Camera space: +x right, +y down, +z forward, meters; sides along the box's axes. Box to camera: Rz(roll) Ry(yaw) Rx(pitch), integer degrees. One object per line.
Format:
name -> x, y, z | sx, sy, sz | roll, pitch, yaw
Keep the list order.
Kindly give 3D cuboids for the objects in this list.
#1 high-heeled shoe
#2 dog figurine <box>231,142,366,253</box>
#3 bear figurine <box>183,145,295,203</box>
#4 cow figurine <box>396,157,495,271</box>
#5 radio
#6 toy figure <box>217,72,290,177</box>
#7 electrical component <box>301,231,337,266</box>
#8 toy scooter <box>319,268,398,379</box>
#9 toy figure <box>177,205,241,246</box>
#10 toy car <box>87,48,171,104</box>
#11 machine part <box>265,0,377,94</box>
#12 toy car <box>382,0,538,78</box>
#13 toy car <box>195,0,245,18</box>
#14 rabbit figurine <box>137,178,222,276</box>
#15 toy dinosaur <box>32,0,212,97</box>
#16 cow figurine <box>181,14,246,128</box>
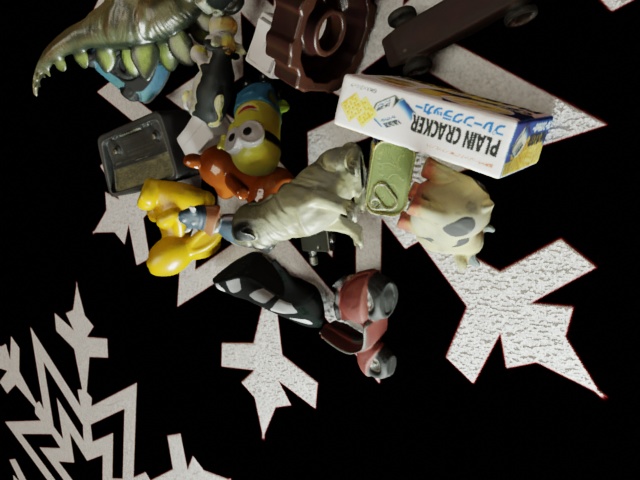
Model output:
high-heeled shoe -> -0.094, 0.099, 0.966 | 0.249, 0.086, 0.145 | -12, 118, 52
dog figurine -> -0.031, -0.068, 0.792 | 0.191, 0.172, 0.121 | 0, 140, 12
bear figurine -> -0.133, -0.084, 0.904 | 0.196, 0.120, 0.131 | 19, 117, 33
cow figurine -> 0.166, -0.025, 0.676 | 0.127, 0.195, 0.085 | 24, 80, 7
radio -> -0.338, -0.168, 1.056 | 0.230, 0.073, 0.131 | -8, 98, 37
toy figure -> -0.094, -0.180, 0.832 | 0.082, 0.089, 0.180 | -36, 37, 38
electrical component -> -0.002, -0.003, 0.890 | 0.063, 0.021, 0.094 | 3, 104, 35
toy scooter -> 0.054, 0.126, 0.854 | 0.135, 0.075, 0.183 | 11, 112, 37
toy figure -> -0.170, -0.026, 0.940 | 0.154, 0.058, 0.064 | 19, 100, -11
toy car -> -0.355, -0.332, 0.999 | 0.161, 0.103, 0.109 | 33, 103, -13
machine part -> 0.002, -0.284, 0.721 | 0.056, 0.179, 0.179 | 34, 120, 26
toy car -> 0.172, -0.277, 0.671 | 0.202, 0.053, 0.089 | -21, 85, 33
toy car -> -0.105, -0.409, 0.786 | 0.202, 0.073, 0.056 | -38, 66, 12
rabbit figurine -> -0.264, -0.012, 1.002 | 0.122, 0.162, 0.173 | 129, 151, -67
toy dinosaur -> -0.297, -0.368, 0.885 | 0.472, 0.105, 0.198 | -13, 114, 11
cow figurine -> -0.166, -0.270, 0.858 | 0.098, 0.068, 0.167 | 53, 130, 46
